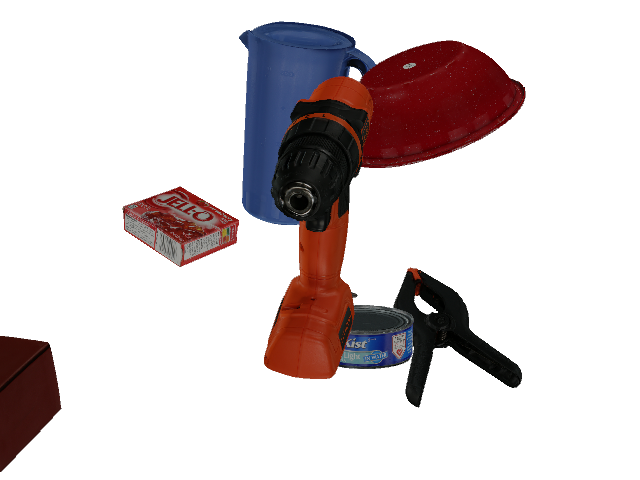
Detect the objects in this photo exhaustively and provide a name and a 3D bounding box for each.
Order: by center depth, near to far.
[{"bbox_3d":[-0.209,0.102,0.671,0.053,0.051,0.078,6,29,21],"label":"foam brick"},{"bbox_3d":[-0.002,-0.002,0.727,0.057,0.188,0.184,11,28,7],"label":"power drill"},{"bbox_3d":[0.084,-0.122,0.886,0.162,0.055,0.162,-19,24,8],"label":"bowl"},{"bbox_3d":[0.036,0.082,0.909,0.086,0.034,0.086,0,11,0],"label":"tuna can"},{"bbox_3d":[-0.135,-0.016,1.028,0.089,0.030,0.073,30,37,34],"label":"gelatin box"},{"bbox_3d":[0.132,0.096,1.095,0.120,0.171,0.039,2,-44,-13],"label":"clamp"},{"bbox_3d":[-0.026,-0.145,1.344,0.144,0.243,0.149,-4,26,-23],"label":"pitcher"}]
